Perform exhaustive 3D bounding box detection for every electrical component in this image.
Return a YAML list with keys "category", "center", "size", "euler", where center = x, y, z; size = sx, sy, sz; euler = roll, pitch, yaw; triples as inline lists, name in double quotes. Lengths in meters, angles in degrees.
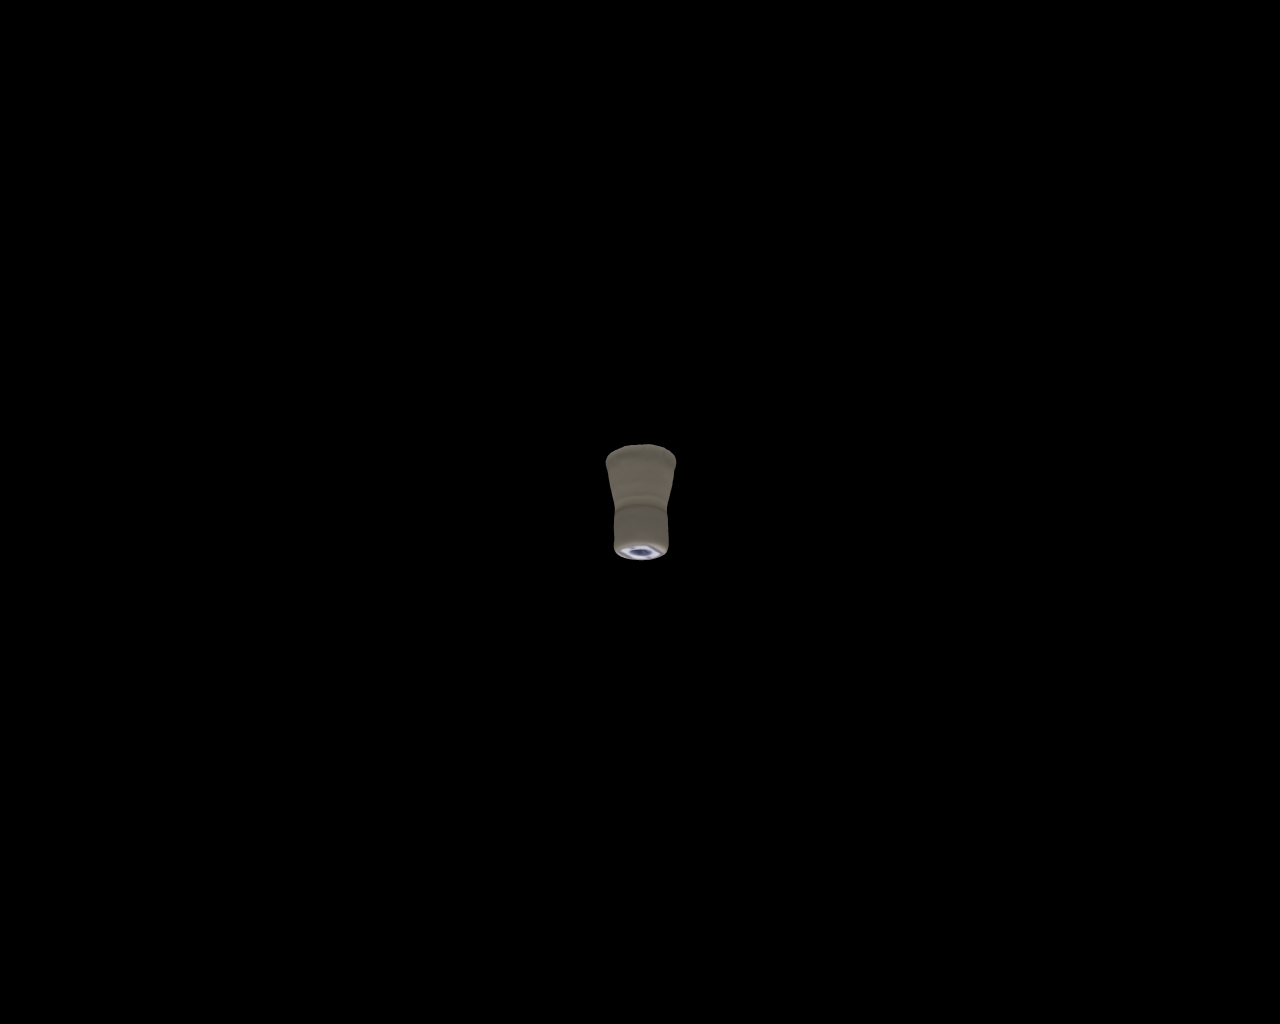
- category: "electrical component"
  center: [0.001, -0.003, 0.650]
  size: [0.044, 0.065, 0.044]
  euler: [0, -22, 0]
